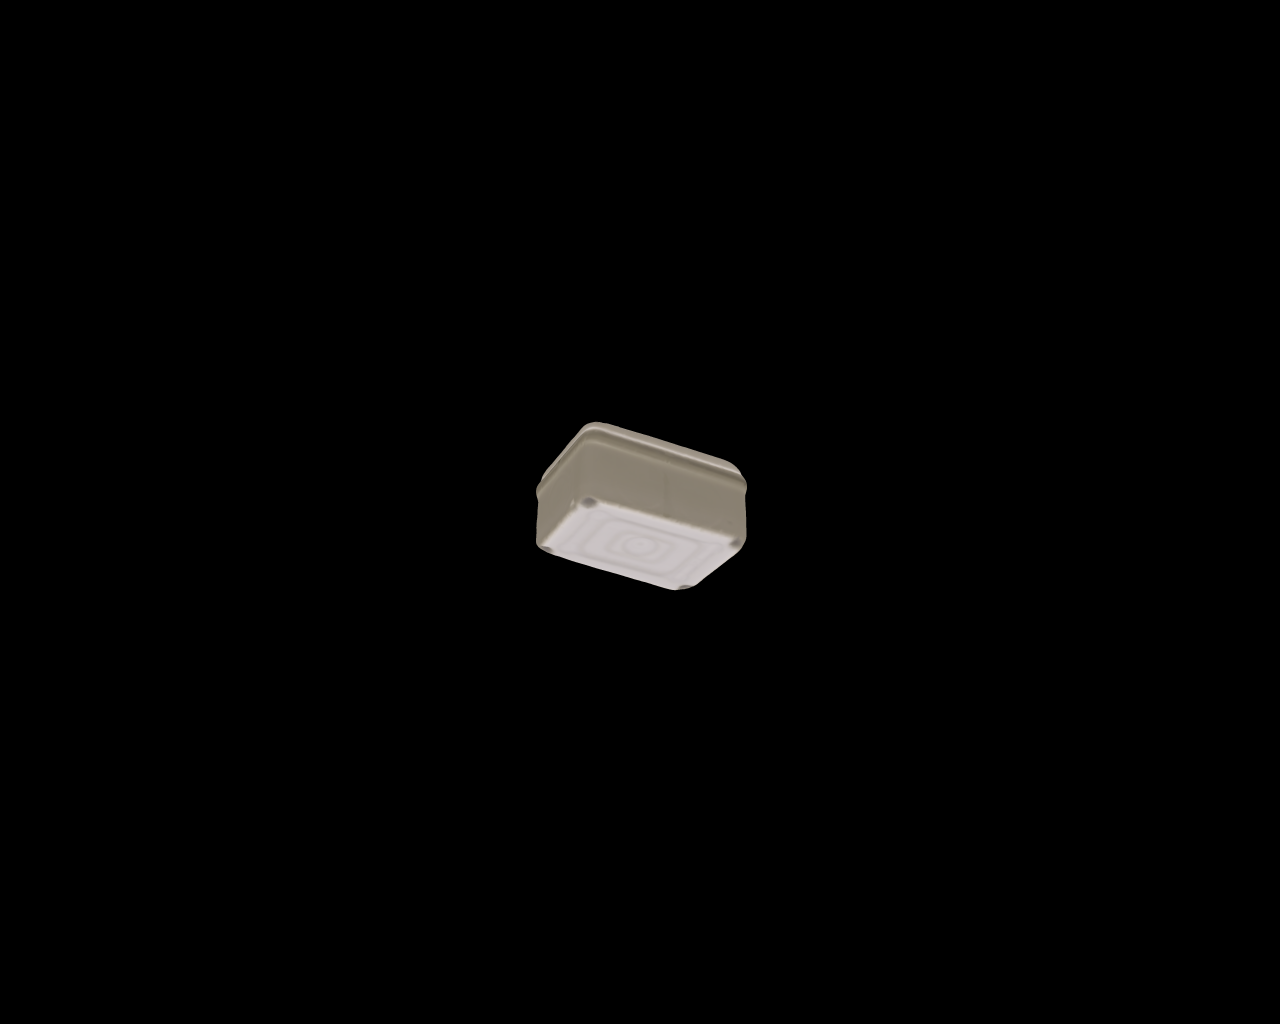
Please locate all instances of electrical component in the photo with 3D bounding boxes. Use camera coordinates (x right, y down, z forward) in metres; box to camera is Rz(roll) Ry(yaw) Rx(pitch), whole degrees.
[{"bbox_3d":[0.001,-0.003,0.650,0.113,0.057,0.078,17,-36,-24],"label":"electrical component"}]
